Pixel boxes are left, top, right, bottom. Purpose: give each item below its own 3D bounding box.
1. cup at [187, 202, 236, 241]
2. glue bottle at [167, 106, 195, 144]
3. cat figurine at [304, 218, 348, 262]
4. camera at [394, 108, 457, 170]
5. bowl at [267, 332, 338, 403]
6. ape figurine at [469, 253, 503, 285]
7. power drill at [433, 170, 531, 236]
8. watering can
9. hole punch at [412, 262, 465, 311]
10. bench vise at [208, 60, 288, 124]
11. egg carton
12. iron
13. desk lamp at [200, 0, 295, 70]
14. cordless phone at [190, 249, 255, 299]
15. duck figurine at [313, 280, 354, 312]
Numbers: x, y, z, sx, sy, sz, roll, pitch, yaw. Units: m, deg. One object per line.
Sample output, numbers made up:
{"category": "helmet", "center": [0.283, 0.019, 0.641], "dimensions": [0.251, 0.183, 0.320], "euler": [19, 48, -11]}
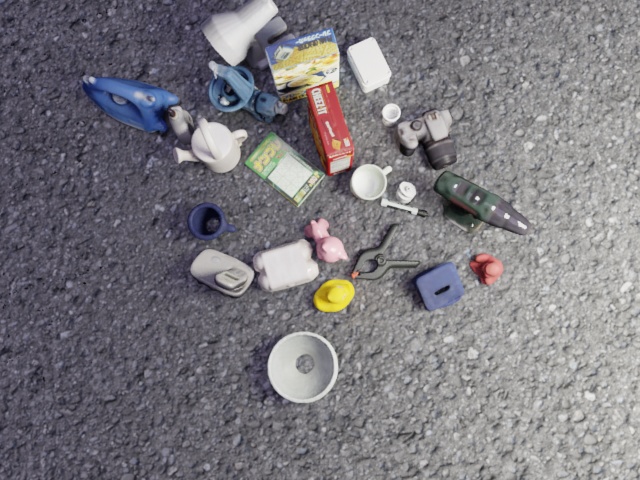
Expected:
{"category": "cup", "center": [-0.255, -0.037, 1.398], "dimensions": [0.117, 0.095, 0.092], "euler": [15, 85, 3]}
{"category": "glue bottle", "center": [-0.340, -0.289, 1.385], "dimensions": [0.037, 0.173, 0.078], "euler": [-12, 84, 0]}
{"category": "cat figurine", "center": [0.013, 0.005, 1.378], "dimensions": [0.067, 0.118, 0.128], "euler": [-32, 85, -2]}
{"category": "camera", "center": [0.271, -0.241, 1.406], "dimensions": [0.143, 0.101, 0.137], "euler": [-21, 84, -1]}
{"category": "bowl", "center": [-0.040, 0.301, 1.372], "dimensions": [0.167, 0.075, 0.167], "euler": [0, 84, 1]}
{"category": "ape figurine", "center": [0.408, 0.070, 1.378], "dimensions": [0.076, 0.092, 0.078], "euler": [2, 84, 1]}
{"category": "power drill", "center": [0.364, -0.074, 1.334], "dimensions": [0.229, 0.208, 0.076], "euler": [32, 86, 4]}
{"category": "watering can", "center": [-0.261, -0.225, 1.367], "dimensions": [0.173, 0.194, 0.101], "euler": [-43, 85, -3]}
{"category": "hole punch", "center": [0.289, 0.113, 1.377], "dimensions": [0.108, 0.091, 0.101], "euler": [-27, 84, -1]}
{"category": "bench vise", "center": [-0.179, -0.367, 1.366], "dimensions": [0.207, 0.220, 0.121], "euler": [3, 84, 2]}
{"category": "egg carton", "center": [-0.083, 0.064, 1.398], "dimensions": [0.150, 0.069, 0.107], "euler": [-18, 84, -1]}
{"category": "iron", "center": [-0.493, -0.360, 1.410], "dimensions": [0.258, 0.141, 0.119], "euler": [18, 85, 3]}
{"category": "desk lamp", "center": [-0.168, -0.500, 1.382], "dimensions": [0.203, 0.213, 0.118], "euler": [-34, 85, -2]}
{"category": "cordless phone", "center": [-0.238, 0.078, 1.342], "dimensions": [0.147, 0.185, 0.094], "euler": [22, 85, 3]}
{"category": "duck figurine", "center": [0.034, 0.134, 1.381], "dimensions": [0.104, 0.086, 0.077], "euler": [-24, 84, -1]}
